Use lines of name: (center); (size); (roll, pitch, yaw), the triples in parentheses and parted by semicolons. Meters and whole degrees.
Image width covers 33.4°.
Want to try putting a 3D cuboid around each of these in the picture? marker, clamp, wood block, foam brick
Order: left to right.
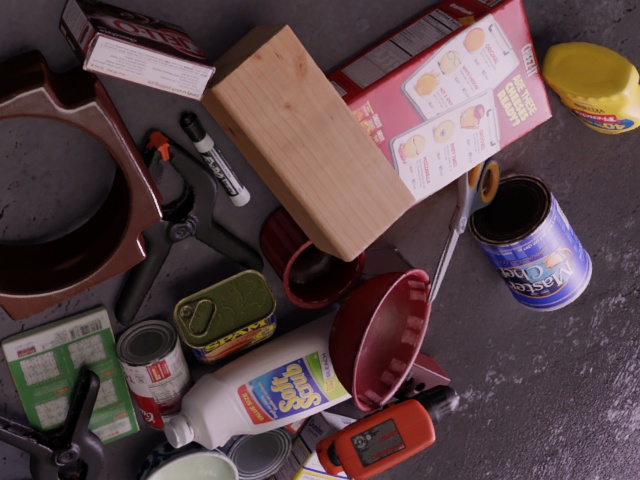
clamp: (-0.280, 0.215, 1.111); (0.120, 0.039, 0.171); (-12, 127, -17)
clamp: (-0.150, -0.010, 1.053); (0.164, 0.036, 0.210); (-27, 134, -14)
marker: (-0.103, -0.079, 1.045); (0.020, 0.020, 0.121); (-36, 132, -4)
wood block: (-0.016, -0.089, 0.988); (0.090, 0.091, 0.206); (-42, 111, -10)
foam brick: (0.111, 0.167, 1.314); (0.078, 0.051, 0.053); (27, 105, -40)

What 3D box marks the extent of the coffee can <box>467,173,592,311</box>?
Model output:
coffee can: (0.246, 0.004, 1.247); (0.103, 0.103, 0.140); (-40, 132, 0)

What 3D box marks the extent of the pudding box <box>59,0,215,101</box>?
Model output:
pudding box: (-0.156, -0.164, 0.908); (0.113, 0.090, 0.039); (9, 116, -34)

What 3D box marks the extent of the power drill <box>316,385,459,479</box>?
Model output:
power drill: (0.082, 0.215, 1.205); (0.184, 0.057, 0.187); (-27, 171, -4)

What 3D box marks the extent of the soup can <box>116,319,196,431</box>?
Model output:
soup can: (-0.169, 0.142, 1.126); (0.068, 0.069, 0.102); (-25, 129, -14)

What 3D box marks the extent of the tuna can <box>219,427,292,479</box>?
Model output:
tuna can: (-0.079, 0.246, 1.271); (0.086, 0.034, 0.086); (-15, 127, -21)

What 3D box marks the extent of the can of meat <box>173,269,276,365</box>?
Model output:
can of meat: (-0.096, 0.083, 1.114); (0.102, 0.057, 0.084); (-25, 161, -8)

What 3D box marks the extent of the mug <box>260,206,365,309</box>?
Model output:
mug: (-0.007, 0.001, 1.113); (0.093, 0.082, 0.117); (10, 116, -34)

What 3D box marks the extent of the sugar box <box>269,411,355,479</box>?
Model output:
sugar box: (-0.010, 0.300, 1.341); (0.093, 0.048, 0.176); (24, 103, -39)

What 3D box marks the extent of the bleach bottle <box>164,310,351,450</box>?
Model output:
bleach bottle: (-0.053, 0.164, 1.153); (0.250, 0.068, 0.102); (-24, 114, -32)

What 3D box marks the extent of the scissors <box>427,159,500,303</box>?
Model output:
scissors: (0.162, -0.020, 1.180); (0.096, 0.016, 0.202); (24, 77, -54)

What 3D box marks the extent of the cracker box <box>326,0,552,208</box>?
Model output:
cracker box: (0.118, -0.144, 1.094); (0.213, 0.072, 0.164); (-34, 132, -7)

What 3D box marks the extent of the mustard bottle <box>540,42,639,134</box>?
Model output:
mustard bottle: (0.309, -0.158, 1.169); (0.191, 0.096, 0.058); (22, 86, -63)

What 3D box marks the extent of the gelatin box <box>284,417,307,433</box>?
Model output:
gelatin box: (-0.038, 0.172, 1.237); (0.073, 0.030, 0.089); (-54, 133, -11)

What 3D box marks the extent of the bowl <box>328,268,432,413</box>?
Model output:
bowl: (0.056, 0.097, 1.122); (0.161, 0.055, 0.162); (-41, 143, -43)
